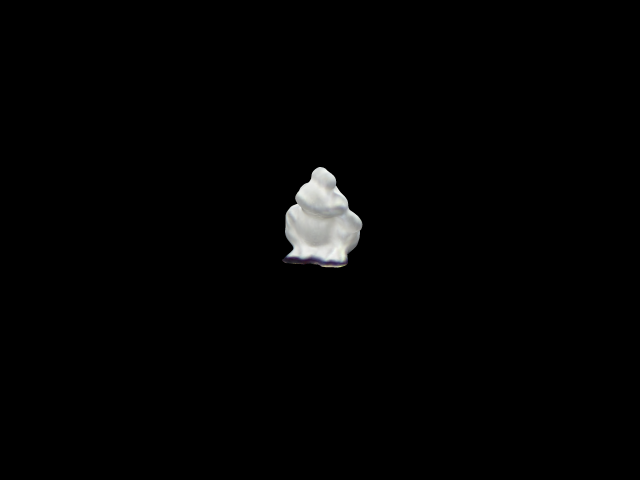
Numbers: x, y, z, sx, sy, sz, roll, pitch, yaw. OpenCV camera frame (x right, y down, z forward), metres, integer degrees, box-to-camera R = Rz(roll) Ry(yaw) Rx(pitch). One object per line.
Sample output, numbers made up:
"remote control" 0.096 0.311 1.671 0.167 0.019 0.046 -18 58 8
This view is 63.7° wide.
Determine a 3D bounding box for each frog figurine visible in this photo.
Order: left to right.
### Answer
"frog figurine" 0.003 -0.043 0.850 0.138 0.158 0.123 11 16 42
